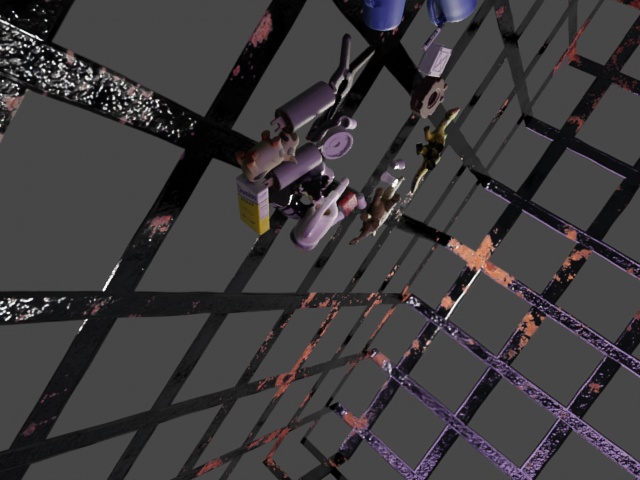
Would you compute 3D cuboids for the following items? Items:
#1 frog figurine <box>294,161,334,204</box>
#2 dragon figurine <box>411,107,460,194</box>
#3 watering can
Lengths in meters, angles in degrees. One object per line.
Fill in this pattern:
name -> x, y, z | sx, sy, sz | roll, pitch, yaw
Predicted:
frog figurine -> -0.017, -0.207, 1.667 | 0.123, 0.134, 0.163 | 3, 34, 3
dragon figurine -> 0.521, -0.414, 2.330 | 0.123, 0.401, 0.246 | 33, 35, 18
watering can -> 0.005, -0.091, 1.802 | 0.104, 0.220, 0.354 | 37, 31, 1
